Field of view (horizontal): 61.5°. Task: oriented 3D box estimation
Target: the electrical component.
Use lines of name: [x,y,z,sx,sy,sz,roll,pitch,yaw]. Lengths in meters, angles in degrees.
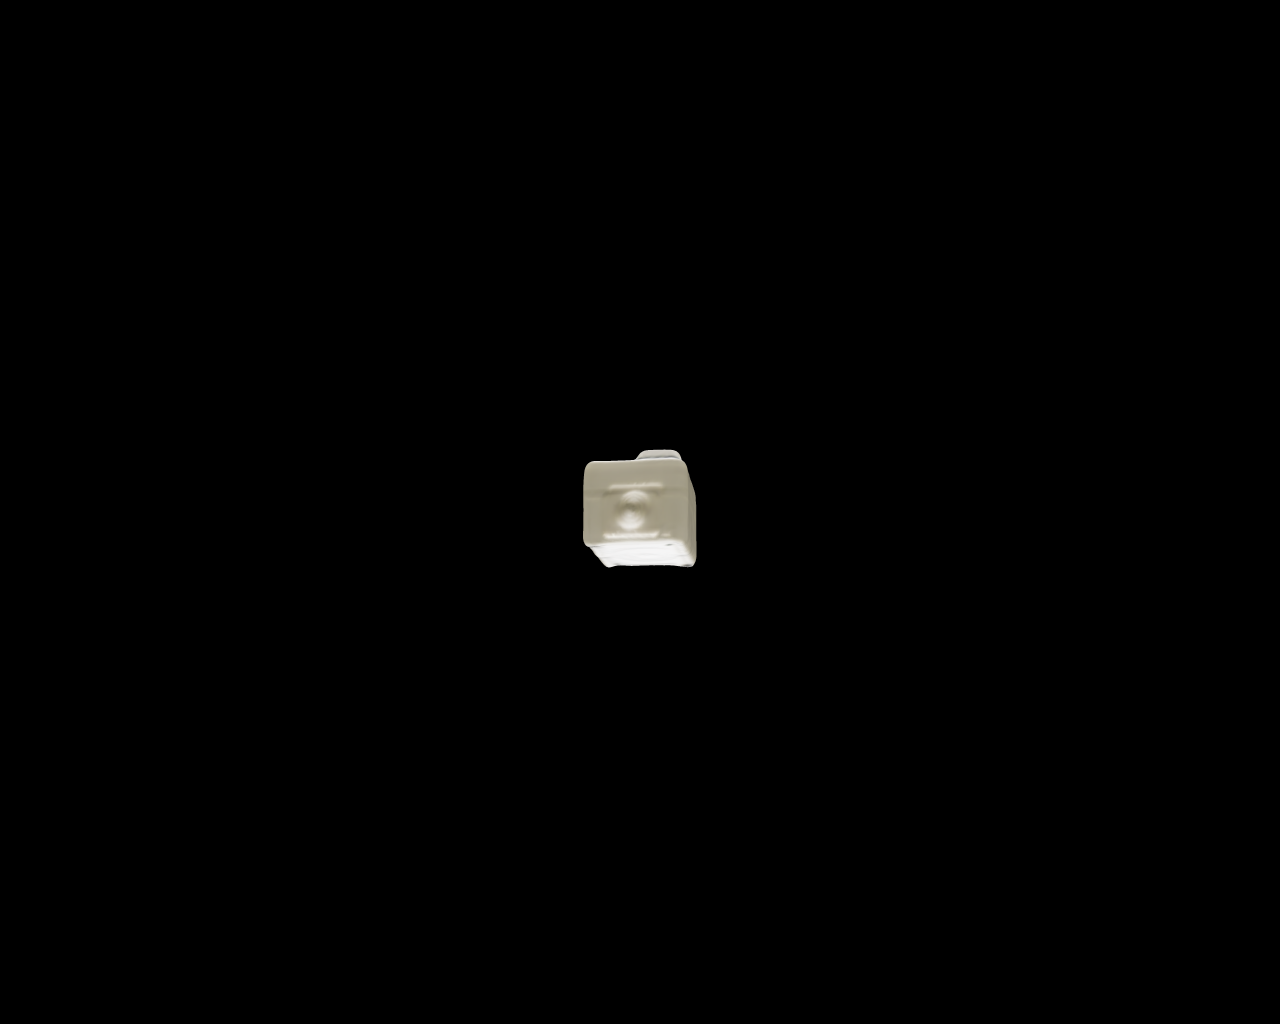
electrical component: [0.001,-0.003,0.650,0.062,0.061,0.096,-2,-14,7]
